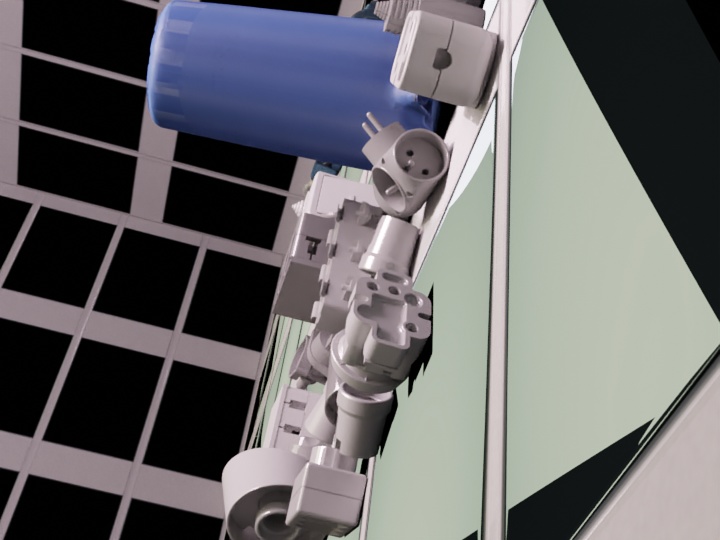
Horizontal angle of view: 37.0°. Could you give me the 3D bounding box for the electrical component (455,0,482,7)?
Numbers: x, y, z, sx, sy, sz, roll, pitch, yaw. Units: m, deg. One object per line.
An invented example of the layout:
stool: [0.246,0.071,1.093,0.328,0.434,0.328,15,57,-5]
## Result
electrical component: [0.074,-0.237,0.871,0.080,0.051,0.080,-165,90,-84]

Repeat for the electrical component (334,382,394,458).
electrical component: [0.001,0.108,0.779,0.040,0.040,0.046,-95,14,-73]

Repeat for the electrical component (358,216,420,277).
electrical component: [0.025,-0.016,0.858,0.040,0.040,0.046,157,133,-83]

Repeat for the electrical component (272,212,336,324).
electrical component: [-0.031,0.002,1.087,0.150,0.089,0.061,118,166,-66]

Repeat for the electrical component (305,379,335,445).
electrical component: [-0.017,0.112,0.926,0.044,0.044,0.065,-94,24,-72]

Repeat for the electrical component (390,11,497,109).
electrical component: [0.059,-0.147,0.752,0.095,0.059,0.053,-100,25,-76]

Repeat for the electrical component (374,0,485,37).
electrical component: [0.051,-0.191,0.829,0.043,0.081,0.043,-165,90,-84]

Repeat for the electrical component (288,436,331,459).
electrical component: [-0.053,0.195,1.046,0.043,0.043,0.062,120,162,-69]

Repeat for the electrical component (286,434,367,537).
electrical component: [-0.023,0.160,0.831,0.065,0.047,0.076,118,166,-66]

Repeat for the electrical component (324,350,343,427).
electrical component: [0.000,0.072,0.842,0.077,0.043,0.079,-86,12,-61]

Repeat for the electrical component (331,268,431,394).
electrical component: [0.013,0.046,0.725,0.078,0.058,0.057,-83,13,-53]

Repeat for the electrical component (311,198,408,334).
electrical component: [0.000,0.000,0.928,0.078,0.063,0.121,112,171,-53]

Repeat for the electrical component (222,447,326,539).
electrical component: [-0.074,0.207,0.954,0.064,0.099,0.099,-98,22,-59]

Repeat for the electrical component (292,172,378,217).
electrical component: [-0.022,-0.059,1.119,0.061,0.096,0.061,114,169,-52]

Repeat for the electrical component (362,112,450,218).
electrical component: [0.028,-0.088,0.838,0.044,0.079,0.077,-35,-8,-19]

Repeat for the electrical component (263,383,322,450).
electrical component: [-0.077,0.226,1.114,0.105,0.060,0.186,118,166,-65]
